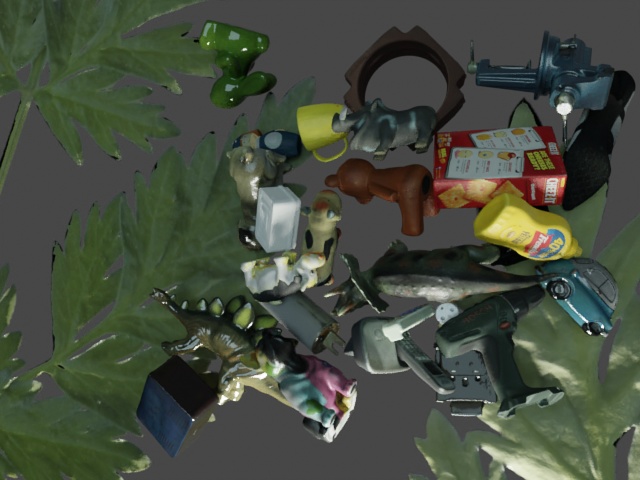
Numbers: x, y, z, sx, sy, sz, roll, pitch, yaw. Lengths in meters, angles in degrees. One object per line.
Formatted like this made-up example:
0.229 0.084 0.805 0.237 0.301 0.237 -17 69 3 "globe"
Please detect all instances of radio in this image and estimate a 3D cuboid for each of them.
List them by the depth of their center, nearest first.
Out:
-0.292 0.336 1.080 0.131 0.073 0.229 43 136 12 "radio"

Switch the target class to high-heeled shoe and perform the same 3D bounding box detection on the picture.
0.500 -0.184 0.988 0.086 0.145 0.248 22 122 10 "high-heeled shoe"

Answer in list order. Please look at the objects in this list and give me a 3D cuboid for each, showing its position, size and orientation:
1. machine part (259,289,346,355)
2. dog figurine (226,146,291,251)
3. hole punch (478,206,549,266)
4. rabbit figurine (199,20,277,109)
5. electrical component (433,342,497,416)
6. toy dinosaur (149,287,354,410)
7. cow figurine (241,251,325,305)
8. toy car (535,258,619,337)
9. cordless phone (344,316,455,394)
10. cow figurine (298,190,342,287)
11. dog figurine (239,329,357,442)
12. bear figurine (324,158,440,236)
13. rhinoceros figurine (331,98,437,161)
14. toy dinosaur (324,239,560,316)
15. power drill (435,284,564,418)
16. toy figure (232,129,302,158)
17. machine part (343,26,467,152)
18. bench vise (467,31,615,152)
-0.045 0.144 1.063 0.243 0.079 0.079 37 97 29 "machine part"
-0.134 -0.078 1.071 0.121 0.172 0.190 5 82 24 "dog figurine"
0.366 -0.025 0.999 0.142 0.092 0.115 -23 114 9 "hole punch"
-0.170 -0.356 1.131 0.159 0.121 0.170 19 111 6 "rabbit figurine"
0.275 0.261 1.017 0.115 0.058 0.134 -5 87 15 "electrical component"
-0.153 0.239 1.098 0.471 0.105 0.198 40 93 1 "toy dinosaur"
-0.062 0.072 1.004 0.167 0.068 0.098 -9 92 30 "cow figurine"
0.466 0.086 0.948 0.103 0.109 0.162 -45 82 16 "toy car"
0.147 0.222 0.979 0.184 0.146 0.088 40 111 42 "cordless phone"
-0.002 -0.003 1.056 0.086 0.127 0.194 12 94 10 "cow figurine"
-0.043 0.263 1.013 0.219 0.191 0.108 30 59 22 "dog figurine"
0.118 -0.092 1.042 0.196 0.120 0.131 4 123 33 "bear figurine"
0.115 -0.204 0.974 0.190 0.073 0.112 0 90 13 "rhinoceros figurine"
0.189 0.065 0.951 0.405 0.192 0.131 -8 97 36 "toy dinosaur"
0.337 0.190 0.940 0.232 0.086 0.207 -16 62 -9 "power drill"
-0.116 -0.202 1.126 0.155 0.057 0.064 4 50 15 "toy figure"
0.164 -0.289 1.046 0.201 0.087 0.201 -44 79 10 "machine part"
0.381 -0.288 0.953 0.241 0.128 0.223 10 58 21 "bench vise"
